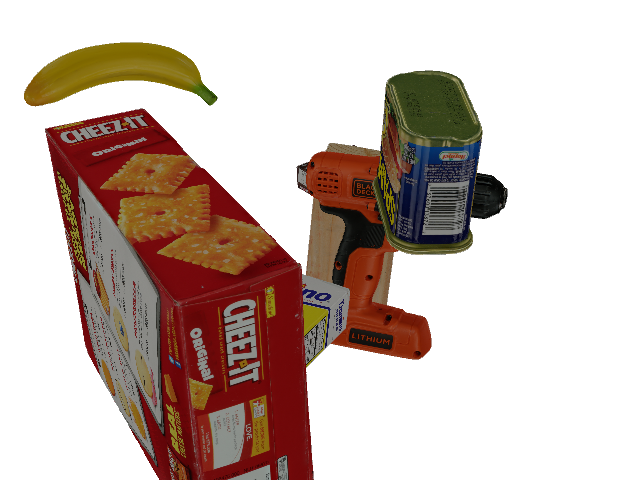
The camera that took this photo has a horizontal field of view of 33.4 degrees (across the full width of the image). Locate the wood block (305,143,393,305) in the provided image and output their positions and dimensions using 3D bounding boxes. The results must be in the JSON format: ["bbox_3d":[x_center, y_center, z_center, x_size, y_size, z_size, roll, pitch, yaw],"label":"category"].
[{"bbox_3d":[0.036,0.008,1.193,0.090,0.206,0.090,10,26,8],"label":"wood block"}]

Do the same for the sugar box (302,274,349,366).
[{"bbox_3d":[-0.054,0.074,0.820,0.093,0.048,0.176,16,29,20],"label":"sugar box"}]

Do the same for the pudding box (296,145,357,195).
[{"bbox_3d":[0.037,-0.089,1.500,0.113,0.039,0.090,-25,40,-33],"label":"pudding box"}]

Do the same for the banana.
[{"bbox_3d":[-0.197,-0.164,1.042,0.197,0.070,0.037,-6,-39,-31],"label":"banana"}]

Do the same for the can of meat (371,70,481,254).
[{"bbox_3d":[0.069,-0.053,0.700,0.057,0.084,0.102,-1,34,-6],"label":"can of meat"}]

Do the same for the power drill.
[{"bbox_3d":[0.074,0.013,0.993,0.185,0.188,0.057,9,20,17],"label":"power drill"}]

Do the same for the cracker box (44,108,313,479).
[{"bbox_3d":[-0.081,0.041,0.595,0.072,0.164,0.214,-16,33,-22],"label":"cracker box"}]
